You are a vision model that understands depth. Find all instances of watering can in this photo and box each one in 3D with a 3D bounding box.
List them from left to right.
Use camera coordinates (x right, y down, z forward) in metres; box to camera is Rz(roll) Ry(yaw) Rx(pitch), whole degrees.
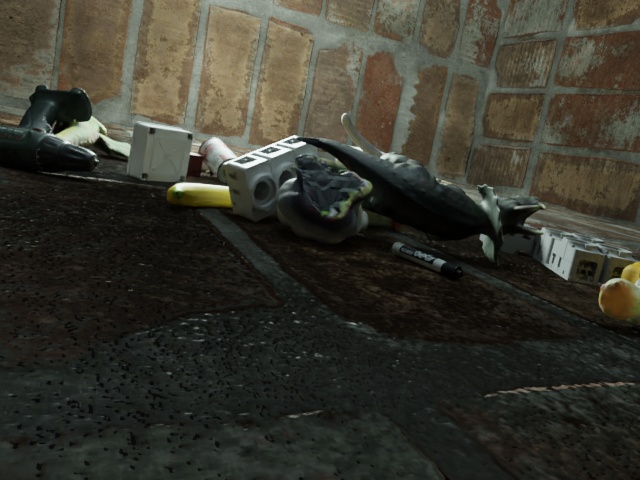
[{"bbox_3d":[0.148,-0.217,1.458,0.225,0.106,0.341,20,-22,12],"label":"watering can"}]

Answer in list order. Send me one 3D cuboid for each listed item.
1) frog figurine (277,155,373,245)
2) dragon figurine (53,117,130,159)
[{"bbox_3d":[0.002,-0.039,0.773,0.137,0.125,0.156,4,-25,-7],"label":"frog figurine"},{"bbox_3d":[-0.522,-0.232,1.186,0.242,0.121,0.416,12,17,-40],"label":"dragon figurine"}]
